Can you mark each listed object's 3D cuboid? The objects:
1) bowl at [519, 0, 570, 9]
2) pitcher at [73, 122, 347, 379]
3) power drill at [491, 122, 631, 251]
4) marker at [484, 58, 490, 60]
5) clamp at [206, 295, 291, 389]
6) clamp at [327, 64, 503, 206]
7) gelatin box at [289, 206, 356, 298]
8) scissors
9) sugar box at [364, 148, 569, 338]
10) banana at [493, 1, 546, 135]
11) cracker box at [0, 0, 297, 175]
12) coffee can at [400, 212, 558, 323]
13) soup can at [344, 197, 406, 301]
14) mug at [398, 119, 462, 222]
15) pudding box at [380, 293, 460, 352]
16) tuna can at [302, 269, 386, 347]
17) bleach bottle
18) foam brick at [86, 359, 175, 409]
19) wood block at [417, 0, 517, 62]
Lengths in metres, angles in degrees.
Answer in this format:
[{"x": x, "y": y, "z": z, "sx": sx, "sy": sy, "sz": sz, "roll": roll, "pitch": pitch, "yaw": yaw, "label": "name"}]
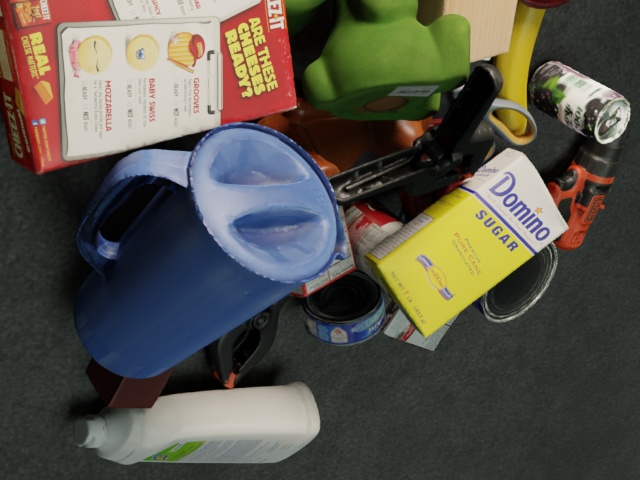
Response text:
[{"x": 0.239, "y": -0.293, "z": 0.996, "sx": 0.161, "sy": 0.055, "sz": 0.162, "roll": -16, "pitch": 118, "yaw": -33, "label": "bowl"}, {"x": -0.110, "y": 0.017, "z": 0.852, "sx": 0.144, "sy": 0.149, "sz": 0.243, "roll": -31, "pitch": 175, "yaw": -47, "label": "pitcher"}, {"x": 0.266, "y": -0.063, "z": 1.221, "sx": 0.187, "sy": 0.057, "sz": 0.185, "roll": -7, "pitch": 125, "yaw": -37, "label": "power drill"}, {"x": 0.178, "y": -0.235, "z": 1.041, "sx": 0.020, "sy": 0.020, "sz": 0.121, "roll": -4, "pitch": 124, "yaw": -38, "label": "marker"}, {"x": -0.073, "y": 0.065, "z": 1.050, "sx": 0.120, "sy": 0.039, "sz": 0.171, "roll": 22, "pitch": 99, "yaw": -41, "label": "clamp"}, {"x": 0.090, "y": -0.070, "z": 0.904, "sx": 0.164, "sy": 0.036, "sz": 0.210, "roll": -33, "pitch": 166, "yaw": 8, "label": "clamp"}, {"x": -0.007, "y": 0.001, "z": 1.031, "sx": 0.073, "sy": 0.030, "sz": 0.089, "roll": -29, "pitch": 116, "yaw": -39, "label": "gelatin box"}, {"x": 0.134, "y": -0.135, "z": 1.079, "sx": 0.201, "sy": 0.016, "sz": 0.096, "roll": 25, "pitch": 130, "yaw": -30, "label": "scissors"}, {"x": 0.139, "y": 0.002, "z": 1.004, "sx": 0.176, "sy": 0.048, "sz": 0.093, "roll": -37, "pitch": 111, "yaw": -4, "label": "sugar box"}, {"x": 0.206, "y": -0.186, "z": 1.089, "sx": 0.069, "sy": 0.037, "sz": 0.198, "roll": -12, "pitch": 128, "yaw": -31, "label": "banana"}, {"x": -0.132, "y": -0.155, "z": 0.777, "sx": 0.213, "sy": 0.072, "sz": 0.164, "roll": -19, "pitch": 114, "yaw": -29, "label": "cracker box"}, {"x": 0.164, "y": 0.007, "z": 1.125, "sx": 0.102, "sy": 0.140, "sz": 0.103, "roll": -22, "pitch": 133, "yaw": -26, "label": "coffee can"}, {"x": 0.065, "y": 0.009, "z": 1.073, "sx": 0.068, "sy": 0.102, "sz": 0.068, "roll": -22, "pitch": 132, "yaw": -26, "label": "soup can"}, {"x": 0.115, "y": -0.053, "z": 1.060, "sx": 0.081, "sy": 0.093, "sz": 0.117, "roll": 74, "pitch": 23, "yaw": -43, "label": "mug"}, {"x": 0.114, "y": 0.073, "z": 1.214, "sx": 0.113, "sy": 0.039, "sz": 0.090, "roll": 22, "pitch": 104, "yaw": -49, "label": "pudding box"}, {"x": 0.024, "y": 0.068, "z": 1.097, "sx": 0.086, "sy": 0.086, "sz": 0.034, "roll": -27, "pitch": 133, "yaw": -22, "label": "tuna can"}, {"x": -0.125, "y": 0.186, "z": 1.068, "sx": 0.250, "sy": 0.068, "sz": 0.103, "roll": 8, "pitch": 141, "yaw": -42, "label": "bleach bottle"}, {"x": -0.171, "y": 0.111, "z": 0.991, "sx": 0.052, "sy": 0.051, "sz": 0.078, "roll": 14, "pitch": 112, "yaw": -46, "label": "foam brick"}, {"x": 0.117, "y": -0.263, "z": 0.915, "sx": 0.090, "sy": 0.090, "sz": 0.206, "roll": -19, "pitch": 131, "yaw": -29, "label": "wood block"}]
